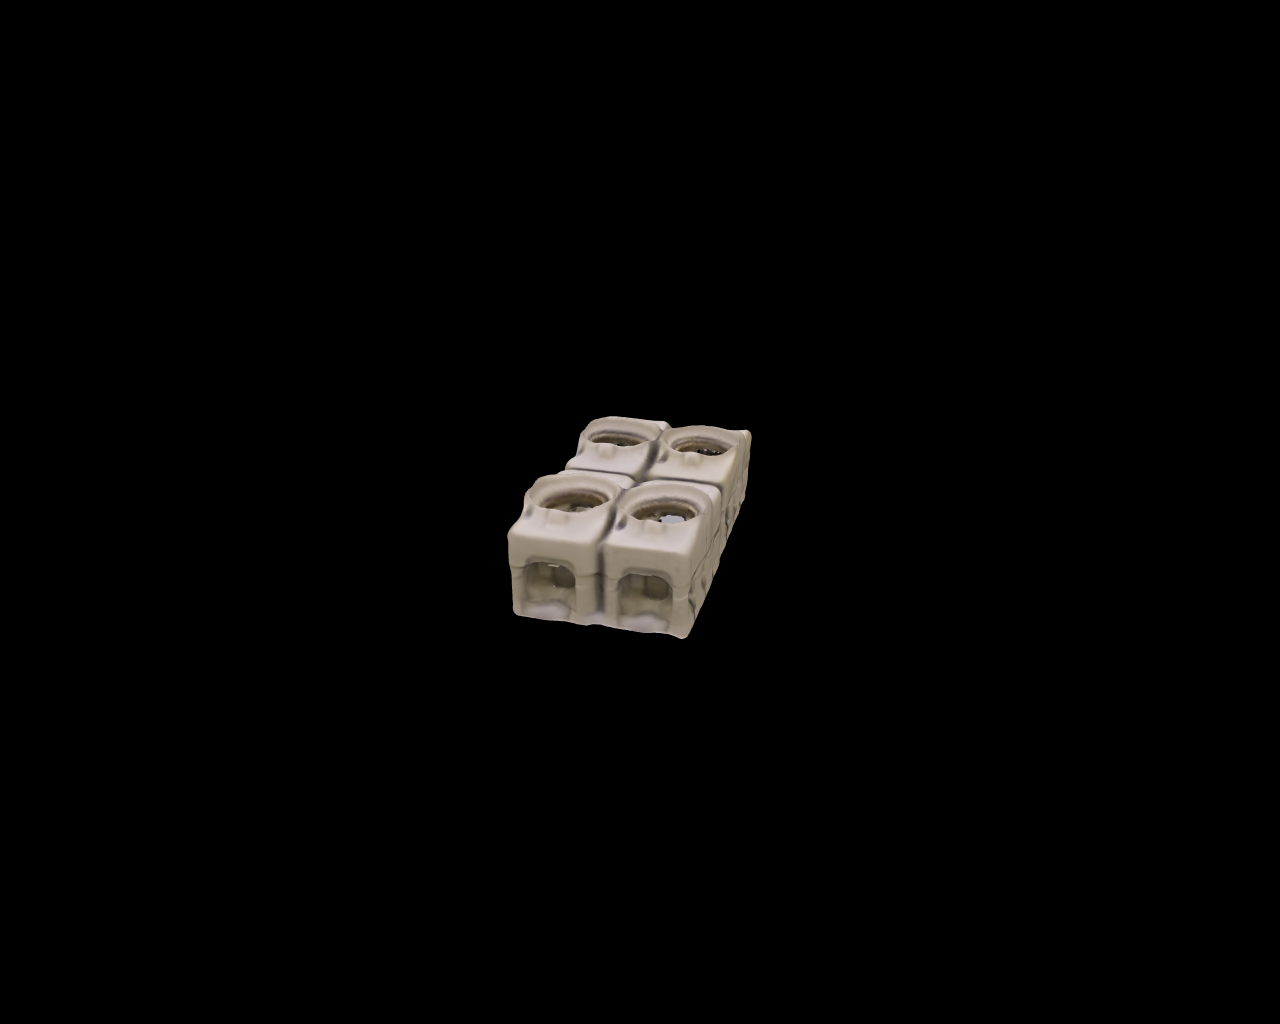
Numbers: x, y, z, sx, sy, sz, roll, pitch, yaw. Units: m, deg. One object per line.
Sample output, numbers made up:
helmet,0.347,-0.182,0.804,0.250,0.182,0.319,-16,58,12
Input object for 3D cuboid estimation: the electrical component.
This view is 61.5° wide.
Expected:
electrical component,0.001,-0.003,0.650,0.105,0.060,0.186,7,27,14
